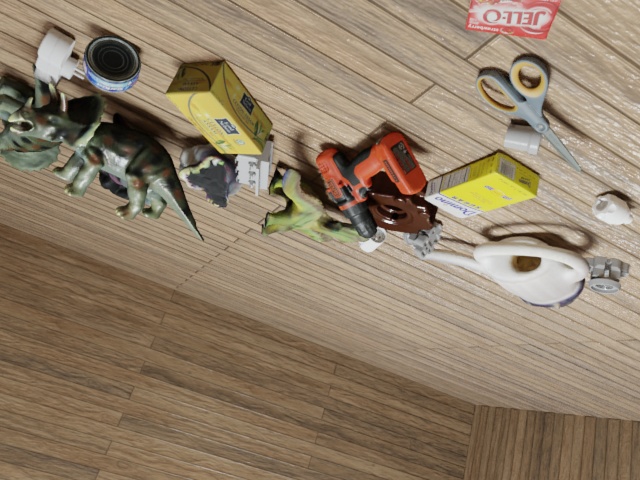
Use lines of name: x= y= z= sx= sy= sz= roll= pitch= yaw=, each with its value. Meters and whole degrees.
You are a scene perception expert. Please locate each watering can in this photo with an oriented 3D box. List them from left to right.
watering can: x=0.392 y=0.058 z=1.076 sx=0.222 sy=0.105 sz=0.347 roll=32 pitch=-20 yaw=-35

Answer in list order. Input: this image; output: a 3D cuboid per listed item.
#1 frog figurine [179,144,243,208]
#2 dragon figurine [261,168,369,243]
frog figurine: x=-0.233 y=-0.151 z=1.098 sx=0.137 sy=0.121 sz=0.162 roll=19 pitch=16 yaw=-20
dragon figurine: x=0.003 y=-0.055 z=1.091 sx=0.242 sy=0.123 sz=0.407 roll=15 pitch=-10 yaw=-11
